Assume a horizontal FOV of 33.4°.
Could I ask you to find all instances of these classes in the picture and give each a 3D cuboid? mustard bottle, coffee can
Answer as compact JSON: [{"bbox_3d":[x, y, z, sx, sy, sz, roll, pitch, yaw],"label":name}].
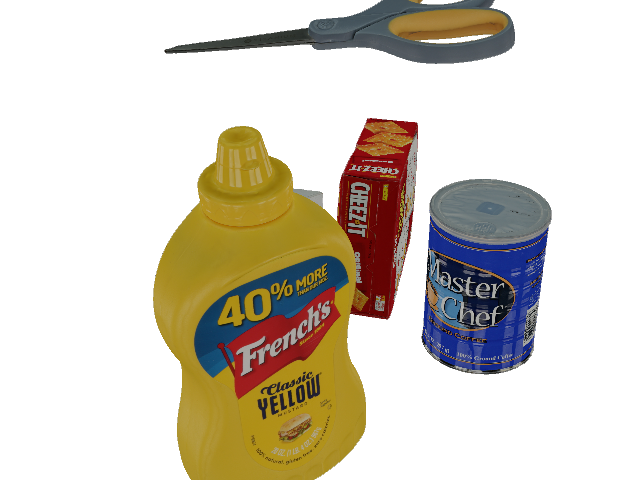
[{"bbox_3d":[-0.028,0.034,0.499,0.096,0.192,0.058,-20,38,-21],"label":"mustard bottle"},{"bbox_3d":[0.143,0.031,0.937,0.103,0.140,0.103,0,31,0],"label":"coffee can"}]

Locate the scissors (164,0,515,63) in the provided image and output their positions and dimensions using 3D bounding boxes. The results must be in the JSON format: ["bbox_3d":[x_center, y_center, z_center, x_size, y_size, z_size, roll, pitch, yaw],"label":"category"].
[{"bbox_3d":[0.016,-0.132,0.631,0.202,0.016,0.096,6,42,19],"label":"scissors"}]

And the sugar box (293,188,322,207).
[{"bbox_3d":[-0.039,0.058,0.736,0.048,0.176,0.093,8,18,34],"label":"sugar box"}]

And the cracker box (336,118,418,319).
[{"bbox_3d":[0.064,-0.032,1.219,0.072,0.164,0.213,6,23,9],"label":"cracker box"}]
